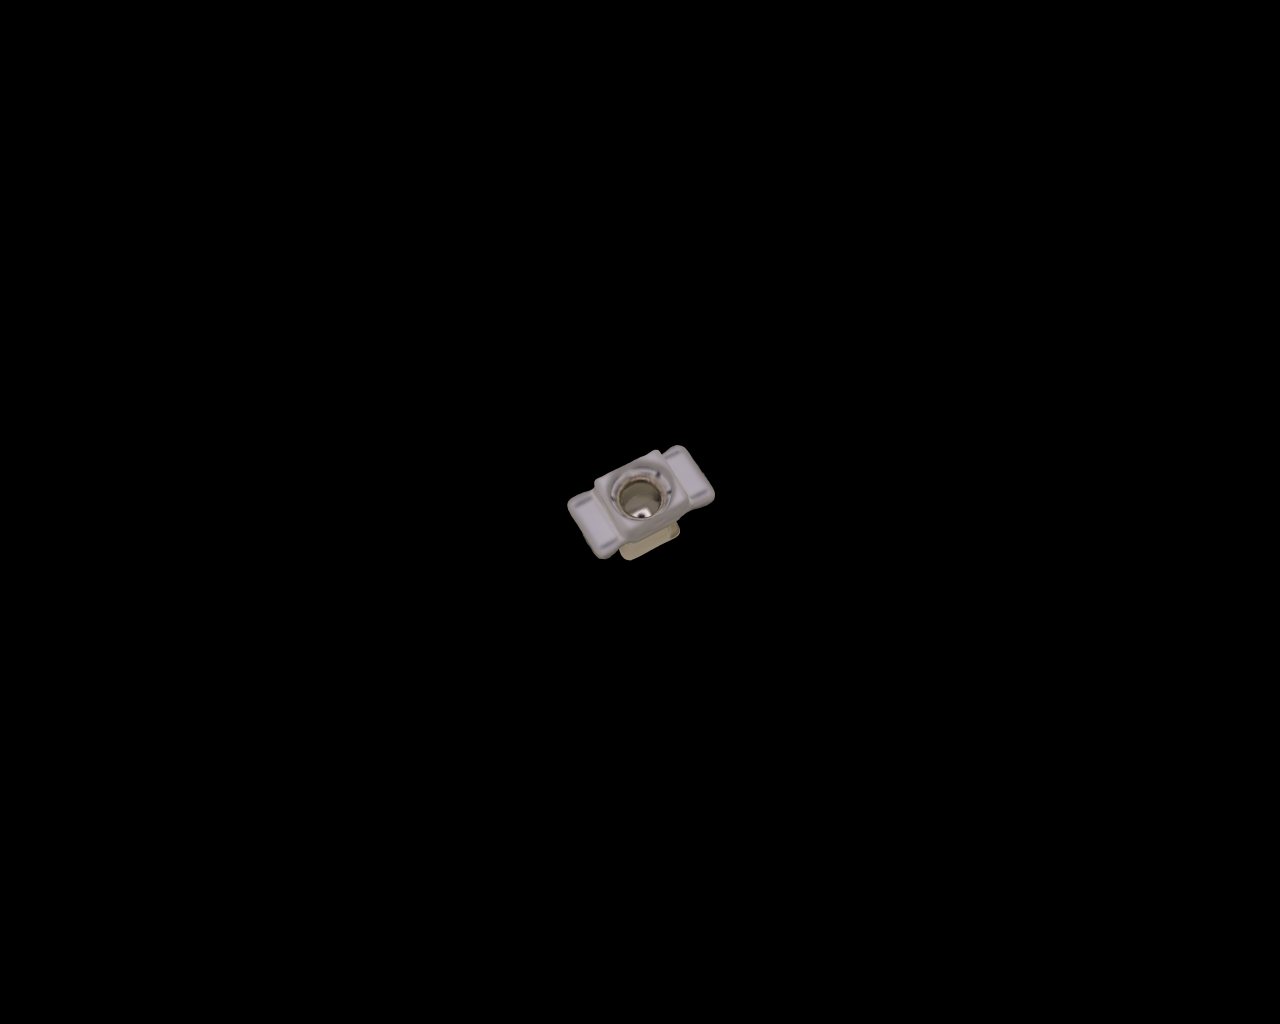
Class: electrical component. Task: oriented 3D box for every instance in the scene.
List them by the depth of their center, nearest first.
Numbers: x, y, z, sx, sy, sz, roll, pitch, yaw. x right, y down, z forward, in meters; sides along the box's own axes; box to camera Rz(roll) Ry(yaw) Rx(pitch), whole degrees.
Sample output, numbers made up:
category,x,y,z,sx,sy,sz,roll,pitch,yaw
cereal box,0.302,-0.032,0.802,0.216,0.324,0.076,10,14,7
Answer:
category,x,y,z,sx,sy,sz,roll,pitch,yaw
electrical component,0.001,-0.003,0.650,0.081,0.042,0.063,-26,-20,-11
